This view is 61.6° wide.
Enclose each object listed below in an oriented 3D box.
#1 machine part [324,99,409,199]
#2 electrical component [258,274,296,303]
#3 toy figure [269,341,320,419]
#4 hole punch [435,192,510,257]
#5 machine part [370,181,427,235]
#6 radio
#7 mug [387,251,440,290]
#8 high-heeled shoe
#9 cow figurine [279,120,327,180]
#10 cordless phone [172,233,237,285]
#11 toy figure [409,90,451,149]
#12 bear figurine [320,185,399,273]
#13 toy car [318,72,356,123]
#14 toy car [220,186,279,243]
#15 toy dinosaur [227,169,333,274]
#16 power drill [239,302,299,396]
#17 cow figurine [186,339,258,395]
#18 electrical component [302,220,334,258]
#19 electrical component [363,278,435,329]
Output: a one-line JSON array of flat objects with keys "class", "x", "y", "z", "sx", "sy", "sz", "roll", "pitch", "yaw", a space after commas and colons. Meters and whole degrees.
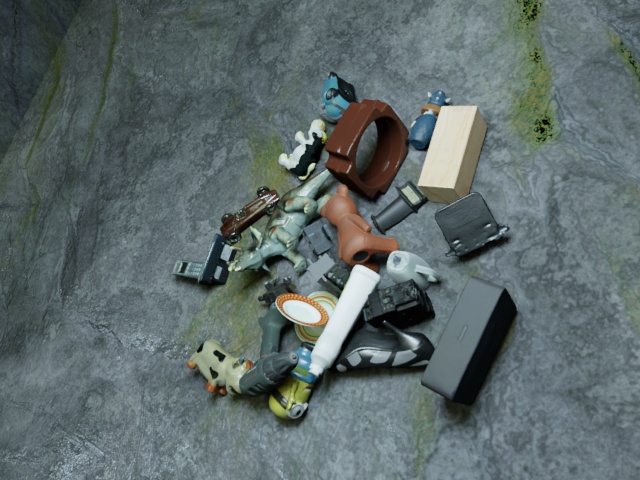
[{"class": "machine part", "x": 0.114, "y": -0.219, "z": 1.296, "sx": 0.087, "sy": 0.200, "sz": 0.201, "roll": 23, "pitch": 82, "yaw": 40}, {"class": "electrical component", "x": -0.108, "y": 0.121, "z": 1.356, "sx": 0.102, "sy": 0.078, "sz": 0.045, "roll": -17, "pitch": 99, "yaw": 53}, {"class": "toy figure", "x": -0.052, "y": 0.318, "z": 1.224, "sx": 0.089, "sy": 0.082, "sz": 0.180, "roll": 11, "pitch": 79, "yaw": 48}, {"class": "hole punch", "x": 0.321, "y": -0.034, "z": 1.162, "sx": 0.142, "sy": 0.092, "sz": 0.115, "roll": -27, "pitch": 86, "yaw": 16}, {"class": "machine part", "x": 0.185, "y": -0.077, "z": 1.289, "sx": 0.139, "sy": 0.039, "sz": 0.084, "roll": -42, "pitch": 61, "yaw": 6}, {"class": "radio", "x": 0.290, "y": 0.196, "z": 1.030, "sx": 0.073, "sy": 0.131, "sz": 0.229, "roll": 24, "pitch": 82, "yaw": 38}, {"class": "mug", "x": 0.198, "y": 0.068, "z": 1.166, "sx": 0.110, "sy": 0.107, "sz": 0.081, "roll": 15, "pitch": 78, "yaw": 39}, {"class": "high-heeled shoe", "x": 0.133, "y": 0.258, "z": 1.163, "sx": 0.248, "sy": 0.145, "sz": 0.086, "roll": -44, "pitch": 9, "yaw": 40}, {"class": "cow figurine", "x": -0.028, "y": -0.251, "z": 1.486, "sx": 0.098, "sy": 0.068, "sz": 0.167, "roll": 41, "pitch": 96, "yaw": 33}, {"class": "cordless phone", "x": -0.340, "y": 0.053, "z": 1.533, "sx": 0.184, "sy": 0.088, "sz": 0.146, "roll": 5, "pitch": 71, "yaw": 39}, {"class": "toy figure", "x": 0.269, "y": -0.299, "z": 1.327, "sx": 0.154, "sy": 0.064, "sz": 0.058, "roll": -63, "pitch": 14, "yaw": -13}, {"class": "bear figurine", "x": 0.082, "y": -0.026, "z": 1.267, "sx": 0.120, "sy": 0.132, "sz": 0.196, "roll": -51, "pitch": 38, "yaw": 31}, {"class": "toy car", "x": 0.040, "y": -0.381, "z": 1.487, "sx": 0.103, "sy": 0.109, "sz": 0.162, "roll": -42, "pitch": 41, "yaw": 32}, {"class": "toy car", "x": -0.204, "y": -0.076, "z": 1.526, "sx": 0.202, "sy": 0.053, "sz": 0.089, "roll": -36, "pitch": 50, "yaw": 15}, {"class": "toy dinosaur", "x": -0.077, "y": -0.055, "z": 1.400, "sx": 0.192, "sy": 0.131, "sz": 0.405, "roll": 24, "pitch": 75, "yaw": 40}, {"class": "power drill", "x": -0.101, "y": 0.246, "z": 1.229, "sx": 0.232, "sy": 0.086, "sz": 0.207, "roll": -49, "pitch": 27, "yaw": 38}, {"class": "cow figurine", "x": -0.236, "y": 0.317, "z": 1.342, "sx": 0.195, "sy": 0.085, "sz": 0.127, "roll": 33, "pitch": 93, "yaw": 39}, {"class": "electrical component", "x": -0.003, "y": -0.004, "z": 1.256, "sx": 0.048, "sy": 0.119, "sz": 0.075, "roll": -30, "pitch": 89, "yaw": -8}, {"class": "electrical component", "x": 0.163, "y": 0.145, "z": 1.146, "sx": 0.134, "sy": 0.114, "sz": 0.058, "roll": -24, "pitch": 53, "yaw": 21}]
